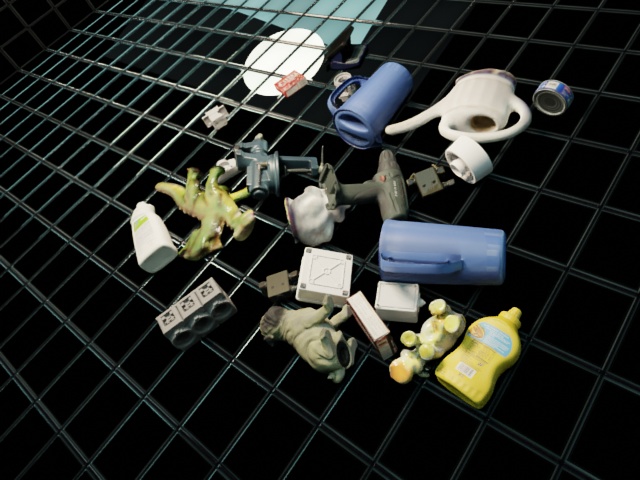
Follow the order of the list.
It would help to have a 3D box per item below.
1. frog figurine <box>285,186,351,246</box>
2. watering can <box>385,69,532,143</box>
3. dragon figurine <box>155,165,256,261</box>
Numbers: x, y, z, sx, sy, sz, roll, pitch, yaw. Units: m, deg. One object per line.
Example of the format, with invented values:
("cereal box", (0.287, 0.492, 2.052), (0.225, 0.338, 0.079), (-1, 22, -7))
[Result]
("frog figurine", (0.004, -0.061, 1.215), (0.159, 0.122, 0.138), (-15, 81, 0))
("watering can", (0.352, -0.331, 1.294), (0.348, 0.102, 0.229), (9, 56, 28))
("dragon figurine", (-0.321, -0.063, 1.365), (0.409, 0.120, 0.247), (-3, 60, 31))
